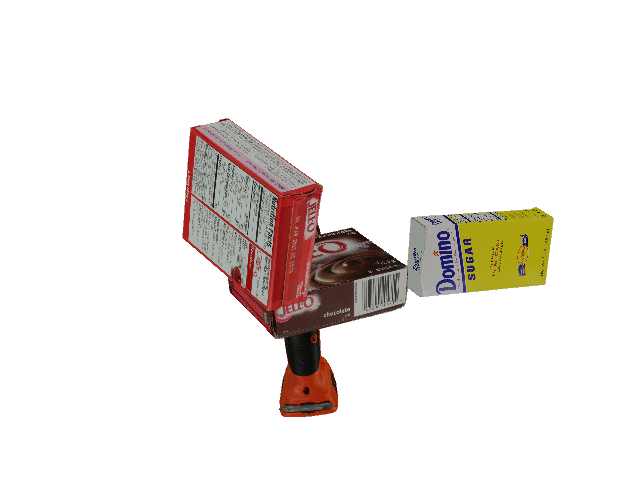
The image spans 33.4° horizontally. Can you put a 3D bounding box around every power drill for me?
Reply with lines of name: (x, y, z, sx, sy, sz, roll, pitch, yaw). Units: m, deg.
power drill: (-0.021, 0.063, 1.042, 0.057, 0.188, 0.184, -6, 15, 3)

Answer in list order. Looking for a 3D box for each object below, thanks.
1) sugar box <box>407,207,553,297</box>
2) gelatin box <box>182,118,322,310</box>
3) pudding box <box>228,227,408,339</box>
sugar box: (0.194, 0.014, 1.301, 0.176, 0.093, 0.048, -6, 21, -22)
gelatin box: (-0.039, -0.015, 0.584, 0.030, 0.073, 0.089, -18, 40, -36)
pudding box: (-0.003, 0.030, 0.808, 0.113, 0.039, 0.090, -10, 25, -24)
